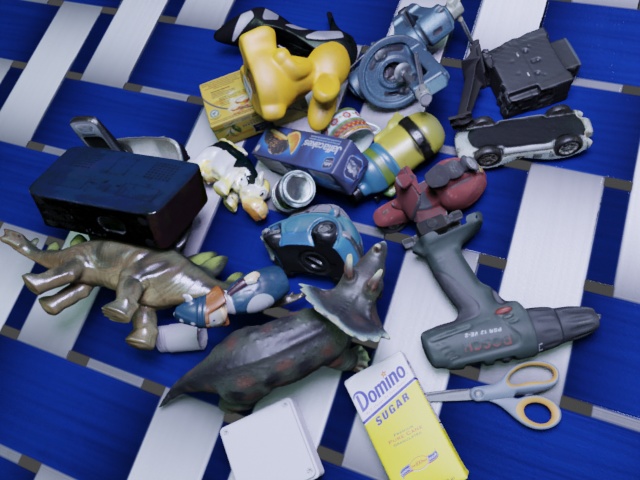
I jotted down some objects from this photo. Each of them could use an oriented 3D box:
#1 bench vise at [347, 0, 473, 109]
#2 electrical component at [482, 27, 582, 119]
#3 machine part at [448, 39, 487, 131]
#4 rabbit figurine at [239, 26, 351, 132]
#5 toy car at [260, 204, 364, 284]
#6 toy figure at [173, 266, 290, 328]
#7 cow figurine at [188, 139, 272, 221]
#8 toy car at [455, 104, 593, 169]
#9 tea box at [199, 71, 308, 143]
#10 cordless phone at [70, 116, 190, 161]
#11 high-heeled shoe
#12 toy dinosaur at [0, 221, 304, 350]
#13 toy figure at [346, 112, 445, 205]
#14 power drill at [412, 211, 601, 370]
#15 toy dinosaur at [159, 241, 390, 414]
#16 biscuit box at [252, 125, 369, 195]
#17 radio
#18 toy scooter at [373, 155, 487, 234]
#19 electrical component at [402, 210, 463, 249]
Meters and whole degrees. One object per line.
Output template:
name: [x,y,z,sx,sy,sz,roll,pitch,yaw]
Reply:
bench vise: [0.152,-0.282,0.850,0.224,0.128,0.241,-26,37,9]
electrical component: [0.339,-0.270,0.861,0.134,0.058,0.115,-20,69,4]
machine part: [0.232,-0.232,0.830,0.039,0.084,0.139,11,67,21]
rabbit figurine: [-0.025,-0.256,0.833,0.173,0.121,0.162,-21,64,-19]
toy car: [-0.002,-0.002,0.815,0.162,0.109,0.103,2,45,29]
toy figure: [-0.117,0.079,0.720,0.154,0.064,0.058,-22,22,-22]
cow figurine: [-0.133,-0.101,0.890,0.167,0.068,0.098,34,69,21]
toy car: [0.311,-0.156,0.825,0.202,0.056,0.073,-7,62,8]
tea box: [-0.113,-0.243,0.936,0.170,0.068,0.098,-18,67,3]
cordless phone: [-0.304,-0.148,0.879,0.147,0.184,0.089,2,66,13]
high-heeled shoe: [-0.061,-0.335,0.952,0.249,0.086,0.145,-10,67,2]
toy dinosaur: [-0.251,0.051,0.797,0.472,0.105,0.198,18,54,5]
toy figure: [0.114,-0.125,0.836,0.180,0.082,0.089,-38,38,-7]
power drill: [0.235,0.069,0.749,0.232,0.086,0.207,-23,74,6]
toy dinosaur: [-0.063,0.148,0.713,0.405,0.192,0.131,-27,64,-1]
biscuit box: [-0.019,-0.128,0.836,0.203,0.059,0.063,22,78,44]
radio: [-0.299,-0.067,0.801,0.230,0.073,0.131,9,45,15]
toy scooter: [0.160,-0.076,0.782,0.184,0.135,0.075,-25,65,1]
electrical component: [0.165,-0.014,0.796,0.094,0.063,0.021,-21,67,5]
